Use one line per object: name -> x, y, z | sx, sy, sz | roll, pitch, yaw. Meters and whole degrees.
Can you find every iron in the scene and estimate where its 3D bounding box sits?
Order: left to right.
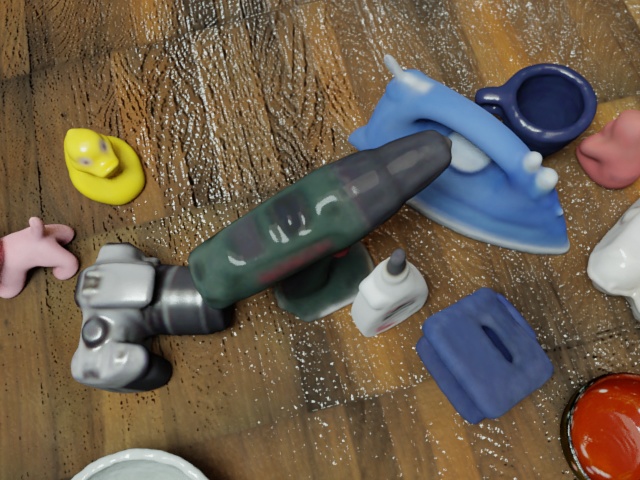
iron -> 0.155, -0.086, 0.575 | 0.258, 0.141, 0.119 | 35, 76, 16

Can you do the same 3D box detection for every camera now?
camera -> -0.160, 0.072, 0.560 | 0.136, 0.101, 0.143 | 0, 69, 4

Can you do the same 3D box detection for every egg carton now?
egg carton -> 0.341, 0.011, 0.564 | 0.107, 0.069, 0.150 | 41, 77, 17

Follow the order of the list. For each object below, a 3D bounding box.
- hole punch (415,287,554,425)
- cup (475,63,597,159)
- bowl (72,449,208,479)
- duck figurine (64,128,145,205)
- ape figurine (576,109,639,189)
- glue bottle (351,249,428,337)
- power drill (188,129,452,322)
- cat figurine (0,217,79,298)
hole punch -> 0.153, 0.101, 0.532 | 0.101, 0.091, 0.108 | -33, 70, -8
cup -> 0.219, -0.126, 0.611 | 0.117, 0.095, 0.092 | 9, 70, 8
bowl -> -0.152, 0.270, 0.499 | 0.167, 0.075, 0.167 | -1, 69, 4
duck figurine -> -0.252, -0.094, 0.638 | 0.104, 0.086, 0.077 | 39, 77, 17
ape figurine -> 0.314, -0.101, 0.596 | 0.077, 0.092, 0.076 | 5, 70, 6
glue bottle -> 0.065, 0.043, 0.516 | 0.078, 0.173, 0.037 | -33, 70, -8
power drill -> 0.005, 0.002, 0.517 | 0.229, 0.208, 0.075 | -26, 69, -6
cat figurine -> -0.333, 0.011, 0.587 | 0.128, 0.118, 0.067 | -22, 69, -4
